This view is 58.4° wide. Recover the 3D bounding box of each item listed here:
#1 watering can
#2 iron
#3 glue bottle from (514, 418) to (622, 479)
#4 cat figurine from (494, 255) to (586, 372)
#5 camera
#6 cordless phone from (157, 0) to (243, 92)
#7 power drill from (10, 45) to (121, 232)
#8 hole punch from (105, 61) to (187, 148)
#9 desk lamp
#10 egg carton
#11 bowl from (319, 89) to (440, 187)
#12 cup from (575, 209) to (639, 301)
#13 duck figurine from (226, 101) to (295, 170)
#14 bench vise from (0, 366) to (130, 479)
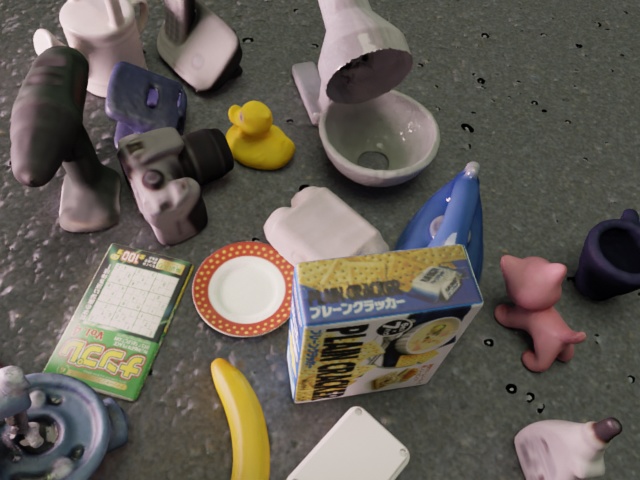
[{"bbox_3d":[-0.312,-0.299,0.802,0.101,0.194,0.173,16,57,5],"label":"watering can"},{"bbox_3d":[0.159,-0.014,0.699,0.118,0.141,0.258,19,58,7],"label":"iron"},{"bbox_3d":[0.242,0.202,0.551,0.037,0.173,0.078,-6,58,-9],"label":"glue bottle"},{"bbox_3d":[0.258,0.075,0.666,0.067,0.118,0.127,-21,62,-18],"label":"cat figurine"},{"bbox_3d":[-0.177,-0.091,0.738,0.137,0.101,0.143,-25,63,-20],"label":"camera"},{"bbox_3d":[-0.181,-0.325,0.836,0.147,0.185,0.094,41,63,19],"label":"cordless phone"},{"bbox_3d":[-0.294,-0.103,0.670,0.076,0.208,0.229,-6,58,-9],"label":"power drill"},{"bbox_3d":[-0.239,-0.188,0.799,0.101,0.091,0.108,1,58,-5],"label":"hole punch"},{"bbox_3d":[0.032,-0.254,0.796,0.118,0.213,0.203,-14,60,-14],"label":"desk lamp"},{"bbox_3d":[0.007,0.003,0.716,0.150,0.069,0.107,40,63,19],"label":"egg carton"},{"bbox_3d":[0.079,-0.132,0.806,0.167,0.075,0.167,3,57,-4],"label":"bowl"},{"bbox_3d":[0.366,0.024,0.723,0.091,0.095,0.118,22,58,8],"label":"cup"},{"bbox_3d":[-0.084,-0.152,0.795,0.104,0.086,0.077,25,59,10],"label":"duck figurine"},{"bbox_3d":[-0.273,0.189,0.480,0.121,0.220,0.208,36,61,17],"label":"bench vise"}]
